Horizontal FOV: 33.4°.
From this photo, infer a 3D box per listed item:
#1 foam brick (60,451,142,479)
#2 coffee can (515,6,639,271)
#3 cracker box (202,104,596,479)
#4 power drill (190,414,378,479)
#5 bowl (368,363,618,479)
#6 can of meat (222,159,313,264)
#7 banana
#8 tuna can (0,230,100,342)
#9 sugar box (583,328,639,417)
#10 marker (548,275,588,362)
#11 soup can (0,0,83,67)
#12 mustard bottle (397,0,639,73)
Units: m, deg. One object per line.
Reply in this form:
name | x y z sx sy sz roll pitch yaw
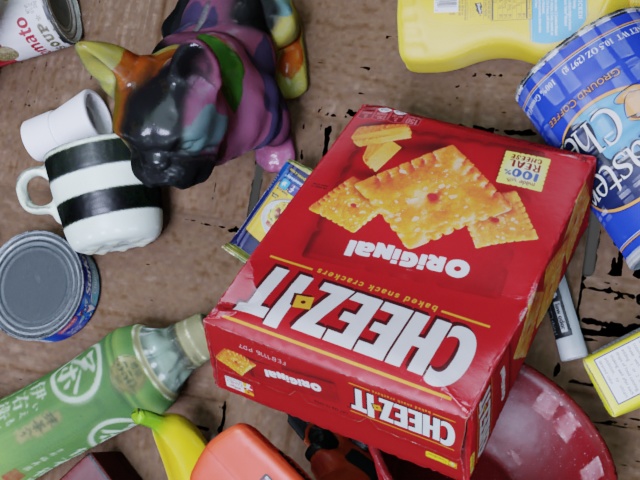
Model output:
foam brick | -0.153 0.200 0.779 0.051 0.053 0.078 -44 72 4
coffee can | 0.209 -0.066 0.699 0.103 0.102 0.140 -33 74 8
cracker box | 0.054 0.017 0.644 0.164 0.072 0.213 17 50 22
power drill | -0.005 0.138 0.681 0.184 0.187 0.057 43 108 15
bowl | 0.095 0.140 0.645 0.162 0.161 0.055 37 131 18
can of meat | -0.005 0.001 0.771 0.102 0.057 0.084 34 88 17
banana | -0.095 0.204 0.754 0.037 0.069 0.198 0 101 48
tuna can | -0.216 0.037 0.833 0.086 0.033 0.086 -3 80 15
sugar box | 0.254 0.055 0.672 0.176 0.093 0.048 -27 77 10
marker | 0.161 0.023 0.740 0.020 0.020 0.121 -16 77 12
soup can | -0.252 -0.177 0.861 0.102 0.068 0.068 -13 78 12
mustard bottle | 0.153 -0.171 0.755 0.192 0.058 0.096 0 80 15
